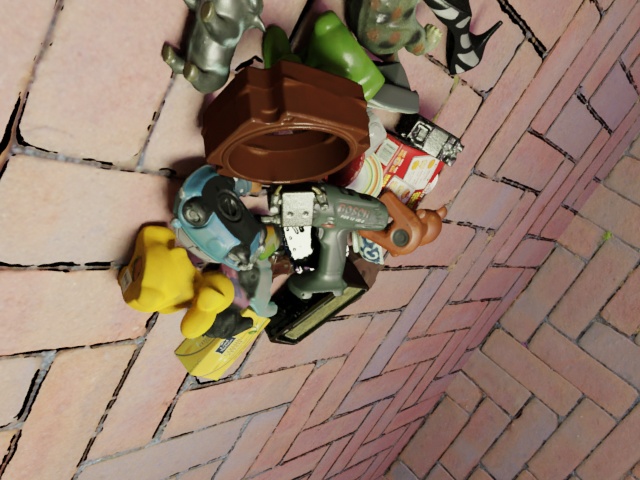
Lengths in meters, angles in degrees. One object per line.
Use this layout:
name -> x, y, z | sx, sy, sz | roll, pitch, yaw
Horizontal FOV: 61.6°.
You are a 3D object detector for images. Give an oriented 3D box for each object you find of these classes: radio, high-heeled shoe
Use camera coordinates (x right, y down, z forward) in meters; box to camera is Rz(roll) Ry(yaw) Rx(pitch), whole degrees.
radio -> -0.016, 0.138, 1.175 | 0.229, 0.073, 0.131 | -40, 154, 14
high-heeled shoe -> 0.227, -0.385, 0.992 | 0.248, 0.086, 0.145 | 9, 149, -35

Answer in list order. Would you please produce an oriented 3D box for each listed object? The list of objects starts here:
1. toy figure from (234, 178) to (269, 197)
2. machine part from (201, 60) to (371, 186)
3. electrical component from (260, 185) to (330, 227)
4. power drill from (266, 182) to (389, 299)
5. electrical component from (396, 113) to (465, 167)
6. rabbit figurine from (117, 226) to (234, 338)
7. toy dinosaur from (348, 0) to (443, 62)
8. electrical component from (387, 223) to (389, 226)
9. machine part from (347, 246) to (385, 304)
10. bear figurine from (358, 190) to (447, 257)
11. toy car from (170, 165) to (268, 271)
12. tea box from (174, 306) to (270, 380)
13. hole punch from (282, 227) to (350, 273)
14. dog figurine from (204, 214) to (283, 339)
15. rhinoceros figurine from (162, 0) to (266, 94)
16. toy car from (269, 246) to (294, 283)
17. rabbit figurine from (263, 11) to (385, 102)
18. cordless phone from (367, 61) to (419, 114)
toy figure -> -0.097, -0.107, 0.875 | 0.154, 0.058, 0.064 | -24, 116, -28
machine part -> -0.046, -0.149, 0.748 | 0.201, 0.087, 0.201 | 7, 160, -36
electrical component -> -0.038, -0.054, 0.830 | 0.102, 0.045, 0.078 | 3, 115, -14
power drill -> -0.002, -0.003, 0.940 | 0.232, 0.086, 0.207 | 1, 112, -27
electrical component -> 0.218, -0.210, 1.083 | 0.115, 0.134, 0.058 | 30, 107, -14
rabbit figurine -> -0.200, 0.068, 0.822 | 0.173, 0.163, 0.122 | 22, 99, -40
toy dinosaur -> 0.101, -0.364, 0.794 | 0.192, 0.131, 0.404 | -22, 146, -17
electrical component -> 0.173, -0.030, 1.242 | 0.063, 0.021, 0.094 | -11, -173, 8
machine part -> 0.077, 0.088, 1.310 | 0.179, 0.056, 0.179 | -31, 145, -25
bear figurine -> 0.188, -0.039, 1.145 | 0.120, 0.132, 0.196 | -58, 166, 27
toy car -> -0.160, -0.023, 0.799 | 0.103, 0.161, 0.109 | -24, -157, 34
tea box -> -0.193, 0.192, 1.075 | 0.169, 0.068, 0.098 | -48, 149, 2
hole punch -> -0.017, -0.008, 1.040 | 0.116, 0.092, 0.142 | -20, 114, -8
dog figurine -> -0.149, 0.052, 0.945 | 0.191, 0.109, 0.219 | -25, 138, -29
rhinoceros figurine -> -0.115, -0.269, 0.660 | 0.112, 0.073, 0.190 | 4, 122, -51
toy car -> -0.050, 0.044, 1.108 | 0.202, 0.053, 0.089 | -6, 126, -47
rabbit figurine -> -0.014, -0.236, 0.788 | 0.170, 0.121, 0.159 | -39, 147, 14
cordless phone -> 0.053, -0.207, 0.875 | 0.184, 0.147, 0.088 | -37, 121, -10
